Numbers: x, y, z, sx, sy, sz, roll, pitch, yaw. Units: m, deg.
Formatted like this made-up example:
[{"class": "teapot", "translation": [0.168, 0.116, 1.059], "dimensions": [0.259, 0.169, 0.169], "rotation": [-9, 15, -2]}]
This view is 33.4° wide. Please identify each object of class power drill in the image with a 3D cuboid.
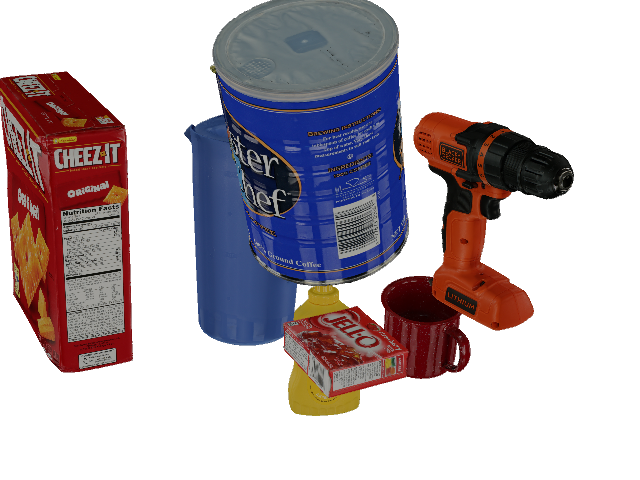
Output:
[{"class": "power drill", "translation": [0.159, -0.016, 0.983], "dimensions": [0.057, 0.188, 0.185], "rotation": [-17, 27, -28]}]

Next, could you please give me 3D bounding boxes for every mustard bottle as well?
[{"class": "mustard bottle", "translation": [0.004, 0.137, 1.423], "dimensions": [0.096, 0.192, 0.058], "rotation": [-2, 18, -6]}]

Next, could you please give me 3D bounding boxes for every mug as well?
[{"class": "mug", "translation": [0.119, 0.103, 1.171], "dimensions": [0.093, 0.081, 0.117], "rotation": [-24, 40, -35]}]

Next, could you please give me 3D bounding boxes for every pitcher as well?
[{"class": "pitcher", "translation": [-0.069, -0.011, 1.164], "dimensions": [0.144, 0.243, 0.149], "rotation": [-4, 22, -18]}]

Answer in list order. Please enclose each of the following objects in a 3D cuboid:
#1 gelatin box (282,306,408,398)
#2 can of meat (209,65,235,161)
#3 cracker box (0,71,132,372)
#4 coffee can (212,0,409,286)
[{"class": "gelatin box", "translation": [0.019, 0.090, 0.885], "dimensions": [0.073, 0.030, 0.089], "rotation": [-11, 27, -24]}, {"class": "can of meat", "translation": [-0.037, -0.118, 0.910], "dimensions": [0.102, 0.084, 0.057], "rotation": [-10, 3, 31]}, {"class": "cracker box", "translation": [-0.221, -0.018, 0.913], "dimensions": [0.072, 0.214, 0.164], "rotation": [-11, 28, -26]}, {"class": "coffee can", "translation": [-0.002, -0.058, 0.628], "dimensions": [0.103, 0.140, 0.103], "rotation": [-4, 41, 4]}]
